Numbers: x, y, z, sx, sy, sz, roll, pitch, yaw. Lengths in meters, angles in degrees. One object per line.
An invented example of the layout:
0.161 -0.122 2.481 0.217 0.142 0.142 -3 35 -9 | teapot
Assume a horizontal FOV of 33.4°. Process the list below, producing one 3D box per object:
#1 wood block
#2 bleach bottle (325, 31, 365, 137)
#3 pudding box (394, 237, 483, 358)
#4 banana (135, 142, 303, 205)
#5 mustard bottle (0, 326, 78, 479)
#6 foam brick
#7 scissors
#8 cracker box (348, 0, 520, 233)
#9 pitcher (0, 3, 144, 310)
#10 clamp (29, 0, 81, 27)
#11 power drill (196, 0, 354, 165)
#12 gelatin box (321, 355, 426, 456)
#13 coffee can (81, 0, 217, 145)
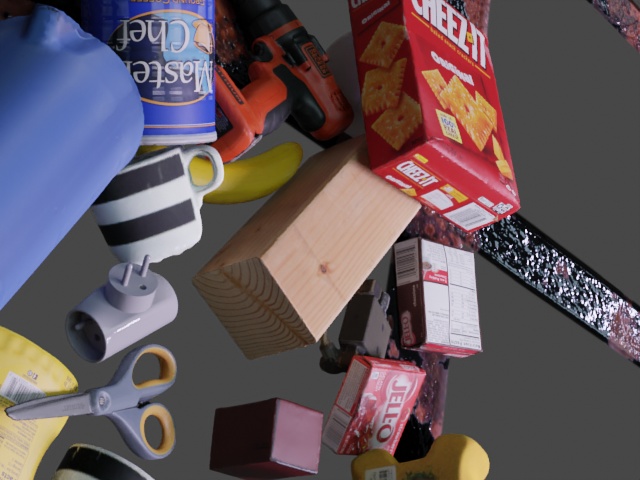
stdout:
-0.006 0.001 0.945 0.091 0.090 0.205 56 45 -16 | wood block
0.108 -0.116 1.122 0.250 0.068 0.102 29 55 -38 | bleach bottle
0.121 0.060 1.088 0.089 0.039 0.113 14 68 -42 | pudding box
-0.082 -0.064 0.929 0.197 0.037 0.069 4 73 -44 | banana
-0.230 0.155 0.688 0.096 0.058 0.191 44 48 -37 | mustard bottle
-0.044 0.162 0.858 0.051 0.078 0.053 25 61 -38 | foam brick
-0.151 0.132 0.761 0.201 0.016 0.096 -30 109 -66 | scissors
0.109 -0.135 1.011 0.164 0.072 0.213 28 47 -44 | cracker box
-0.214 -0.025 0.672 0.149 0.145 0.242 55 31 -23 | pitcher
-0.194 -0.167 0.840 0.209 0.036 0.164 -46 134 -54 | clamp
-0.063 -0.155 0.946 0.184 0.057 0.187 55 37 0 | power drill
0.049 0.150 0.958 0.073 0.030 0.089 13 102 -42 | gelatin box
-0.130 -0.146 0.812 0.102 0.103 0.140 -9 104 -46 | coffee can
